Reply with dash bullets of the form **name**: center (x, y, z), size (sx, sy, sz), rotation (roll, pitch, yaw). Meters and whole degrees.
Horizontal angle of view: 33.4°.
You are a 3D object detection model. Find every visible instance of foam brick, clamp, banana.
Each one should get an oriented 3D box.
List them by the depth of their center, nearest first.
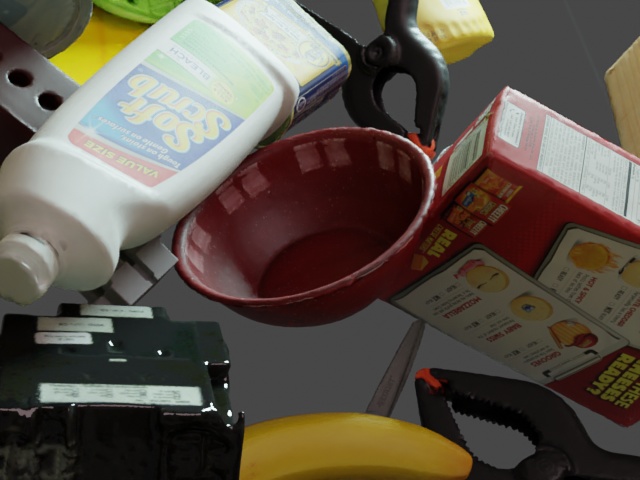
- **banana**: center (-0.012, 0.125, 0.564), size (0.197, 0.037, 0.070), rotation (-14, 65, -29)
- **clamp**: center (0.139, 0.135, 0.605), size (0.164, 0.036, 0.210), rotation (-31, 49, -17)
- **foam brick**: center (-0.182, -0.080, 0.629), size (0.078, 0.051, 0.053), rotation (38, 47, 0)
- **clamp**: center (0.036, -0.134, 0.779), size (0.039, 0.120, 0.171), rotation (13, 63, -62)

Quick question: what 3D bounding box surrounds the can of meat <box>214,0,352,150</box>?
- **can of meat**: center (-0.039, -0.124, 0.738), size (0.102, 0.058, 0.083), rotation (44, 46, 4)

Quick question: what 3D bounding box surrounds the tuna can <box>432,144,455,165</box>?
- **tuna can**: center (0.112, -0.026, 0.766), size (0.086, 0.034, 0.086), rotation (15, 51, -19)

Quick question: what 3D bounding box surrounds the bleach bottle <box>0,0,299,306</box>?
- **bleach bottle**: center (-0.097, -0.044, 0.585), size (0.102, 0.068, 0.250), rotation (41, 37, -10)

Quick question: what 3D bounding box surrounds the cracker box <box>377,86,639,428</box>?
- **cracker box**: center (0.158, 0.017, 0.673), size (0.213, 0.164, 0.072), rotation (27, 51, -9)

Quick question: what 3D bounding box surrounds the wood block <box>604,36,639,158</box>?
- **wood block**: center (0.311, -0.076, 0.875), size (0.090, 0.091, 0.206), rotation (13, 53, -20)

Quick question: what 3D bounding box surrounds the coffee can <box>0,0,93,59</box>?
- **coffee can**: center (-0.205, -0.192, 0.663), size (0.102, 0.103, 0.140), rotation (-2, 58, -30)

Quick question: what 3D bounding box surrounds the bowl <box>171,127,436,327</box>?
- **bowl**: center (-0.004, 0.001, 0.636), size (0.162, 0.055, 0.162), rotation (-13, 37, 10)

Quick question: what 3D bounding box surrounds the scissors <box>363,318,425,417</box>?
- **scissors**: center (0.010, 0.111, 0.623), size (0.096, 0.016, 0.201), rotation (23, 49, -13)

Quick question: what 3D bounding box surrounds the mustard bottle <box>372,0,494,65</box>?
- **mustard bottle**: center (0.062, -0.230, 0.841), size (0.096, 0.058, 0.191), rotation (-19, 82, -42)
